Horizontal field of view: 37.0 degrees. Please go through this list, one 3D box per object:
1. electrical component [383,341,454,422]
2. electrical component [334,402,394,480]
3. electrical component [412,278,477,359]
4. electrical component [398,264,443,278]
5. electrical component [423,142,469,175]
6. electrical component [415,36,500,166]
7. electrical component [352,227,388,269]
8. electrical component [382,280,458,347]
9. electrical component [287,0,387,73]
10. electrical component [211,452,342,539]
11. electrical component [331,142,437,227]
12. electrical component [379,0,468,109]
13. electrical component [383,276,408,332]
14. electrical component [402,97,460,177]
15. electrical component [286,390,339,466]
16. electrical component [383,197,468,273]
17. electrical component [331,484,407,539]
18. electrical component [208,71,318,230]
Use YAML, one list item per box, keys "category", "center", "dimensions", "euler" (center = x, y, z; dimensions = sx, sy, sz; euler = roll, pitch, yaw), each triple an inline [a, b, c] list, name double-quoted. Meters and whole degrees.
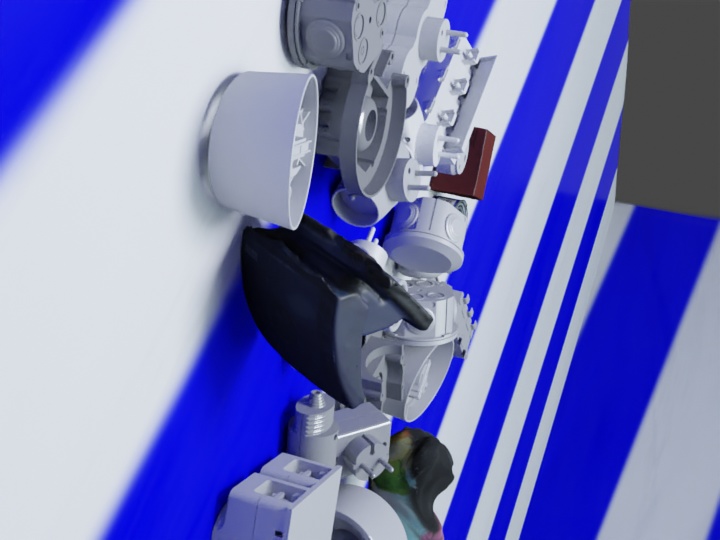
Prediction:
- category: "electrical component"
  center: [0.056, 0.113, 1.155]
  dimensions: [0.099, 0.064, 0.099]
  euler: [12, 90, -73]
- category: "electrical component"
  center: [0.000, 0.161, 0.957]
  dimensions: [0.066, 0.077, 0.047]
  euler: [-11, 118, -31]
- category: "electrical component"
  center: [0.093, 0.059, 1.234]
  dimensions: [0.121, 0.063, 0.078]
  euler: [64, 42, -63]
- category: "electrical component"
  center: [0.065, -0.023, 1.125]
  dimensions: [0.048, 0.048, 0.062]
  euler: [-9, 103, -71]
- category: "electrical component"
  center: [0.077, -0.120, 1.074]
  dimensions: [0.045, 0.055, 0.045]
  euler: [12, 90, -72]
- category: "electrical component"
  center: [0.076, -0.164, 1.025]
  dimensions: [0.063, 0.079, 0.121]
  euler: [51, 50, -40]
- category: "electrical component"
  center: [0.000, 0.000, 0.937]
  dimensions: [0.077, 0.044, 0.079]
  euler: [73, 33, -57]
- category: "electrical component"
  center: [0.060, 0.044, 1.099]
  dimensions: [0.080, 0.080, 0.051]
  euler: [-38, 132, -63]
- category: "electrical component"
  center: [-0.016, -0.179, 0.756]
  dimensions: [0.080, 0.051, 0.080]
  euler: [12, 90, -72]
- category: "electrical component"
  center: [-0.074, 0.251, 0.853]
  dimensions: [0.105, 0.060, 0.186]
  euler: [-21, 122, -69]
- category: "electrical component"
  center: [0.026, -0.076, 0.908]
  dimensions: [0.077, 0.079, 0.044]
  euler: [-63, 146, -39]
- category: "electrical component"
  center: [0.055, -0.199, 0.923]
  dimensions: [0.052, 0.074, 0.138]
  euler: [69, 37, -60]
- category: "electrical component"
  center: [0.014, 0.029, 0.996]
  dimensions: [0.055, 0.047, 0.055]
  euler: [12, 90, -72]
- category: "electrical component"
  center: [0.050, -0.112, 0.958]
  dimensions: [0.077, 0.079, 0.044]
  euler: [83, 22, -46]
- category: "electrical component"
  center: [-0.040, 0.139, 0.910]
  dimensions: [0.043, 0.043, 0.081]
  euler: [-40, 139, -63]
- category: "electrical component"
  center: [0.066, -0.033, 1.063]
  dimensions: [0.080, 0.080, 0.051]
  euler: [66, 34, -62]
- category: "electrical component"
  center: [-0.018, 0.252, 0.957]
  dimensions: [0.060, 0.108, 0.108]
  euler: [-22, 122, -62]
- category: "electrical component"
  center: [-0.053, -0.078, 0.686]
  dimensions: [0.099, 0.064, 0.099]
  euler: [12, 90, -72]
